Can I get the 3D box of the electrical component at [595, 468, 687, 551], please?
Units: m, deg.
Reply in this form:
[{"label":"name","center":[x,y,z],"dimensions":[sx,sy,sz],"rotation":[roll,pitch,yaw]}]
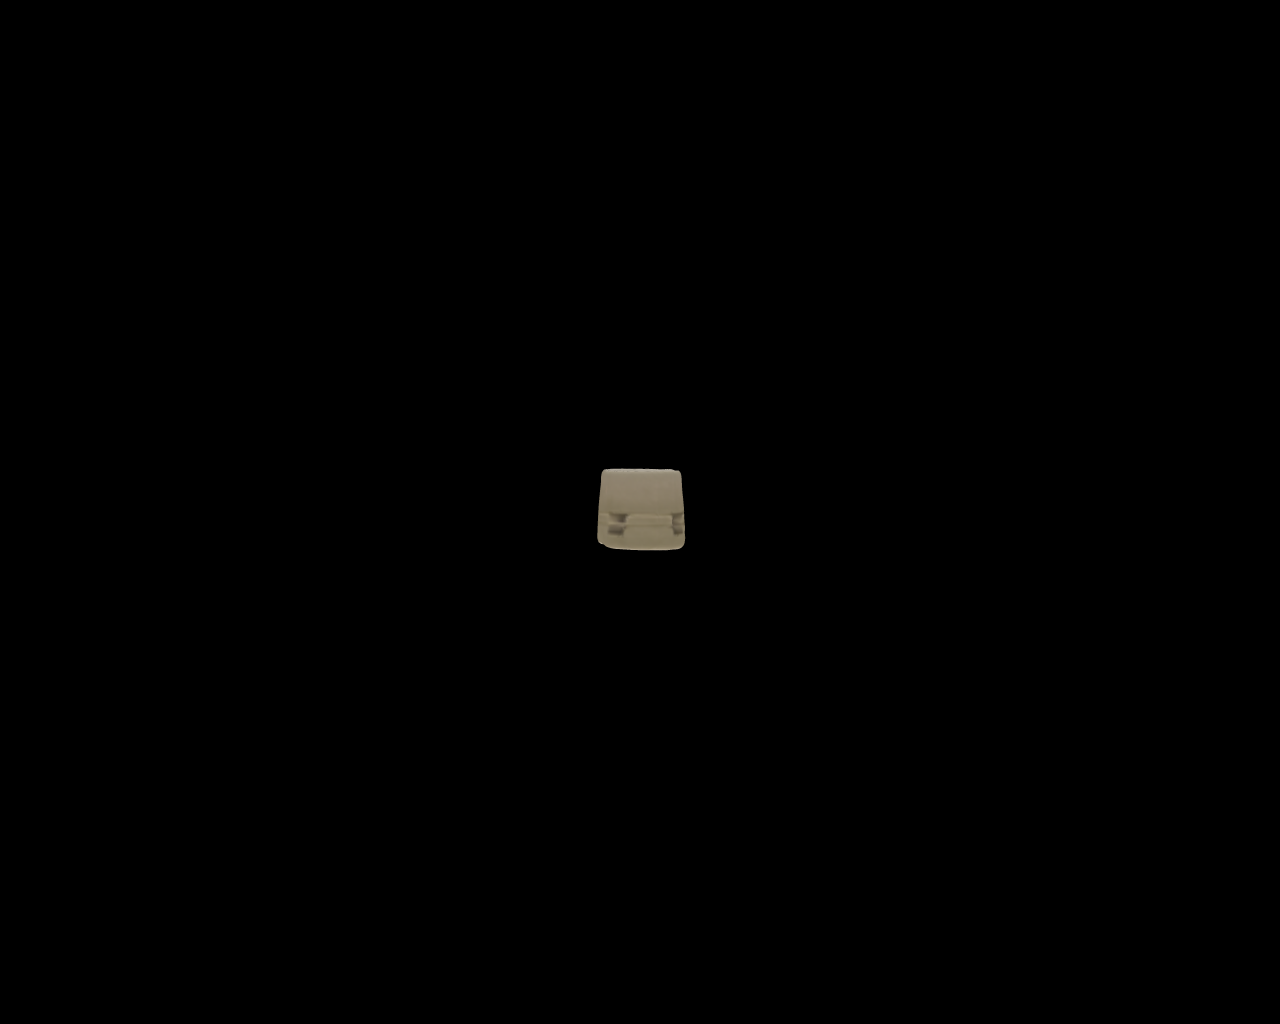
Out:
[{"label":"electrical component","center":[0.001,-0.003,0.650],"dimensions":[0.055,0.047,0.055],"rotation":[0,4,0]}]
